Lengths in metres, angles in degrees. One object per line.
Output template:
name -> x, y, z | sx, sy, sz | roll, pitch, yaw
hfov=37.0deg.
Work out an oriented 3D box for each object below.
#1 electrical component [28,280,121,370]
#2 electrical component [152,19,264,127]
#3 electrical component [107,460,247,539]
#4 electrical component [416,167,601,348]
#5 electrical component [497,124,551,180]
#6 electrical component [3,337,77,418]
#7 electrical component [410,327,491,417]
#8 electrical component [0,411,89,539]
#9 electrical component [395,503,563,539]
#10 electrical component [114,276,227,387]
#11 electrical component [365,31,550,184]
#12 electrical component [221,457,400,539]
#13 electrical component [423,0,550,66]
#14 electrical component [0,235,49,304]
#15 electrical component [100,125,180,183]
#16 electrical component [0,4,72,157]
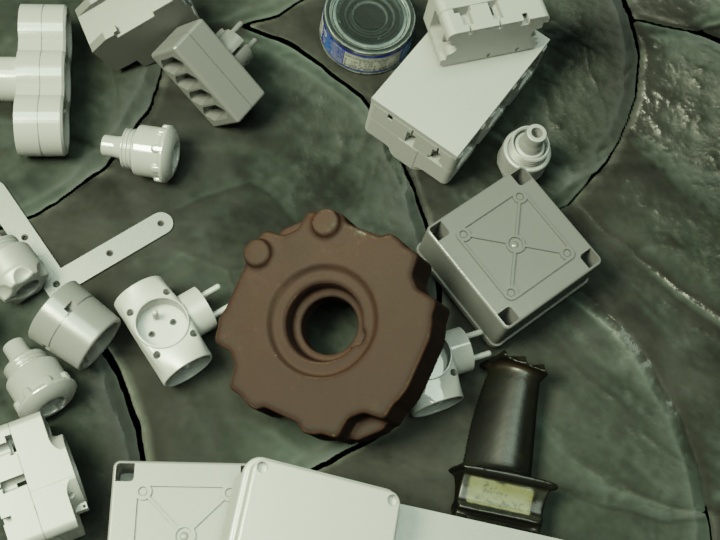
electrical component -> -0.218, 0.044, 0.826 | 0.047, 0.055, 0.055 | 36, 68, 4
electrical component -> -0.117, -0.178, 0.912 | 0.083, 0.047, 0.075 | 49, 66, -25
electrical component -> -0.126, 0.196, 0.776 | 0.109, 0.056, 0.108 | 2, 68, -7
electrical component -> 0.122, -0.011, 0.891 | 0.109, 0.056, 0.108 | -33, 76, -18
electrical component -> 0.144, -0.103, 0.928 | 0.043, 0.062, 0.043 | 3, 68, -7
electrical component -> -0.248, 0.079, 0.814 | 0.048, 0.048, 0.062 | -32, 68, -18
electrical component -> 0.066, 0.068, 0.858 | 0.079, 0.044, 0.077 | -16, 71, -13
electrical component -> -0.234, 0.155, 0.781 | 0.056, 0.050, 0.089 | -20, 72, -14
electrical component -> 0.085, 0.234, 0.785 | 0.150, 0.061, 0.089 | 13, 67, -2
electrical component -> -0.139, 0.039, 0.843 | 0.079, 0.044, 0.077 | -31, 75, -17
electrical component -> 0.084, -0.160, 0.943 | 0.089, 0.061, 0.150 | 36, 68, 7
electrical component -> -0.035, 0.180, 0.739 | 0.113, 0.057, 0.078 | 17, 65, -12
electrical component -> 0.104, -0.216, 0.906 | 0.089, 0.050, 0.055 | -13, 71, -12
electrical component -> -0.278, -0.007, 0.844 | 0.043, 0.043, 0.062 | -36, 75, -19
electrical component -> -0.183, -0.100, 0.894 | 0.062, 0.048, 0.048 | 8, 67, 4
electrical component -> -0.282, -0.159, 0.900 | 0.074, 0.052, 0.138 | -1, 69, -8
